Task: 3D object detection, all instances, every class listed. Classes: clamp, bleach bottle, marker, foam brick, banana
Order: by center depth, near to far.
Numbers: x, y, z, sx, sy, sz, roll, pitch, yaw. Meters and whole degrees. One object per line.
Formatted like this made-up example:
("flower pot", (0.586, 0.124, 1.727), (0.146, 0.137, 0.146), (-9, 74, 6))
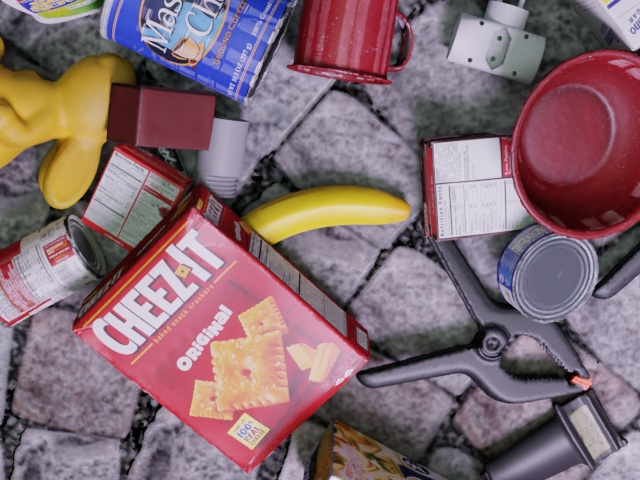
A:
("bleach bottle", (-0.223, -0.216, 0.842), (0.102, 0.251, 0.068), (-14, 99, 4))
("foam brick", (-0.138, -0.107, 0.926), (0.078, 0.053, 0.051), (0, 99, -40))
("clamp", (0.306, -0.029, 0.960), (0.171, 0.039, 0.120), (-22, 98, 4))
("marker", (-0.138, -0.079, 0.978), (0.020, 0.020, 0.121), (-21, 98, 5))
("banana", (-0.018, -0.012, 0.978), (0.198, 0.037, 0.069), (-25, 115, 7))
("clamp", (0.154, 0.082, 0.984), (0.210, 0.036, 0.164), (16, 93, -3))

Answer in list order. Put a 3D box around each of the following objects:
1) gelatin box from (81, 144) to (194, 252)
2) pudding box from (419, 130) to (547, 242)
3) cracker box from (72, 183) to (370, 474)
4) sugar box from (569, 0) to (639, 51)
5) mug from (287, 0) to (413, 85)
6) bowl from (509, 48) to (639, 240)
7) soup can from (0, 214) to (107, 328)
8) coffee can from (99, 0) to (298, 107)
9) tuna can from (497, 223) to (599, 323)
("gelatin box", (-0.166, -0.036, 0.969), (0.073, 0.030, 0.089), (32, 116, 1))
("pudding box", (0.147, -0.049, 0.949), (0.113, 0.039, 0.090), (-6, 100, -11))
("cracker box", (-0.086, 0.083, 0.954), (0.213, 0.072, 0.164), (42, 105, -16))
("sugar box", (0.219, -0.240, 0.899), (0.048, 0.093, 0.176), (-40, 97, 6))
("mug", (0.033, -0.180, 0.926), (0.117, 0.093, 0.081), (6, 96, -30))
("bowl", (0.224, -0.084, 0.908), (0.162, 0.055, 0.162), (-5, 107, -15))
("soup can", (-0.256, 0.028, 0.976), (0.102, 0.068, 0.068), (-28, 97, 6))
("coffee can", (-0.103, -0.191, 0.916), (0.140, 0.103, 0.103), (26, 99, -2))
("tuna can", (0.200, 0.028, 0.943), (0.086, 0.034, 0.086), (-7, 112, -18))
